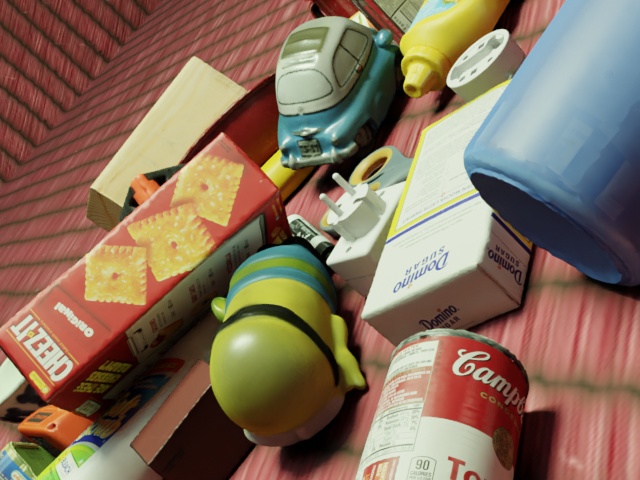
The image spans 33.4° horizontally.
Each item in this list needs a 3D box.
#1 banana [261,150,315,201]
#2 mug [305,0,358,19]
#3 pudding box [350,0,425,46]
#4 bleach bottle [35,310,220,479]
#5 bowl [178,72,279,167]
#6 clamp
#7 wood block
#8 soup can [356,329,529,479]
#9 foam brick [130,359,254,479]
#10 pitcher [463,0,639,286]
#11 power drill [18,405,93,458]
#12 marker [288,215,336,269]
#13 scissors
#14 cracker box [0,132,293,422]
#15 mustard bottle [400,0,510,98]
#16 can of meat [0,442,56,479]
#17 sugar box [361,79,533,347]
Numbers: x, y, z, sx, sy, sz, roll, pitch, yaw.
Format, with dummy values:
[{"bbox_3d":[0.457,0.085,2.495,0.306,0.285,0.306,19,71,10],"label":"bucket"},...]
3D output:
[{"bbox_3d":[-0.054,-0.050,1.013,0.198,0.037,0.069,-42,22,14],"label":"banana"},{"bbox_3d":[0.036,-0.260,1.157,0.117,0.081,0.093,-24,30,47],"label":"mug"},{"bbox_3d":[0.092,-0.236,0.992,0.113,0.090,0.039,-52,22,-14],"label":"pudding box"},{"bbox_3d":[-0.125,0.136,0.782,0.250,0.068,0.103,-48,16,-10],"label":"bleach bottle"},{"bbox_3d":[-0.068,-0.095,1.055,0.162,0.055,0.162,-44,-3,-3],"label":"bowl"},{"bbox_3d":[-0.124,-0.017,0.870,0.120,0.039,0.171,-48,-15,8],"label":"clamp"},{"bbox_3d":[-0.170,-0.095,1.218,0.206,0.090,0.091,-57,1,-26],"label":"wood block"},{"bbox_3d":[0.054,0.100,0.480,0.069,0.068,0.102,-30,27,39],"label":"soup can"},{"bbox_3d":[-0.079,0.128,0.714,0.078,0.053,0.051,-51,21,-10],"label":"foam brick"},{"bbox_3d":[0.188,-0.096,0.512,0.243,0.145,0.149,-53,8,-4],"label":"pitcher"},{"bbox_3d":[-0.172,0.108,0.934,0.187,0.057,0.185,-54,17,-27],"label":"power drill"},{"bbox_3d":[-0.006,0.001,0.850,0.020,0.020,0.121,-48,21,-1],"label":"marker"},{"bbox_3d":[0.077,-0.064,0.810,0.202,0.016,0.096,-33,25,34],"label":"scissors"},{"bbox_3d":[-0.120,0.036,0.800,0.213,0.072,0.164,-42,-14,-8],"label":"cracker box"},{"bbox_3d":[0.118,-0.191,0.902,0.096,0.058,0.191,-18,35,54],"label":"mustard bottle"},{"bbox_3d":[-0.247,0.210,0.852,0.084,0.057,0.102,-47,-11,-6],"label":"can of meat"},{"bbox_3d":[0.090,-0.019,0.659,0.094,0.048,0.176,-28,31,41],"label":"sugar box"}]
